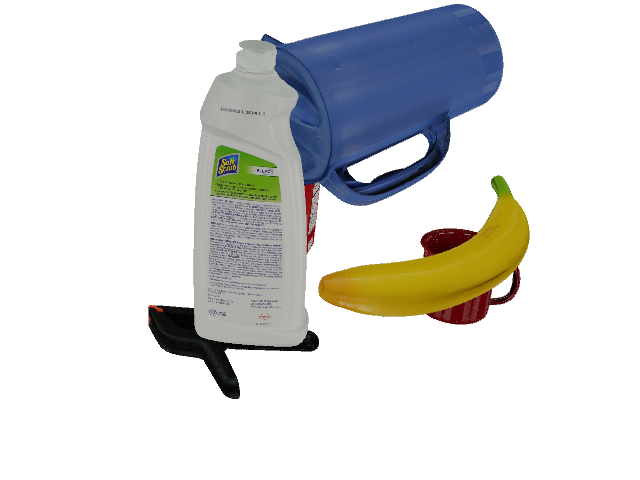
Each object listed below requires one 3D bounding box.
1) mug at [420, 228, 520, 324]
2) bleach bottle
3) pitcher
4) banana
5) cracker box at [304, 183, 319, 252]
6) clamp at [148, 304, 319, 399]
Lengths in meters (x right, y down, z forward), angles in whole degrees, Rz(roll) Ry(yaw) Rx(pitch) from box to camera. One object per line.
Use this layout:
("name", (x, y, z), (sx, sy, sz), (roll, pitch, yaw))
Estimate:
("mug", (0.166, 0.043, 1.206), (0.117, 0.081, 0.093), (6, 25, 1))
("bleach bottle", (-0.051, -0.037, 0.875), (0.102, 0.251, 0.068), (4, 25, -3))
("pitcher", (0.065, -0.143, 1.039), (0.242, 0.149, 0.145), (-23, 31, -30))
("banana", (0.087, 0.015, 0.740), (0.197, 0.037, 0.070), (-28, 50, -37))
("cracker box", (-0.084, -0.096, 1.531), (0.164, 0.214, 0.072), (9, 22, 7))
("clamp", (-0.129, 0.122, 1.259), (0.210, 0.036, 0.164), (14, 24, 24))
